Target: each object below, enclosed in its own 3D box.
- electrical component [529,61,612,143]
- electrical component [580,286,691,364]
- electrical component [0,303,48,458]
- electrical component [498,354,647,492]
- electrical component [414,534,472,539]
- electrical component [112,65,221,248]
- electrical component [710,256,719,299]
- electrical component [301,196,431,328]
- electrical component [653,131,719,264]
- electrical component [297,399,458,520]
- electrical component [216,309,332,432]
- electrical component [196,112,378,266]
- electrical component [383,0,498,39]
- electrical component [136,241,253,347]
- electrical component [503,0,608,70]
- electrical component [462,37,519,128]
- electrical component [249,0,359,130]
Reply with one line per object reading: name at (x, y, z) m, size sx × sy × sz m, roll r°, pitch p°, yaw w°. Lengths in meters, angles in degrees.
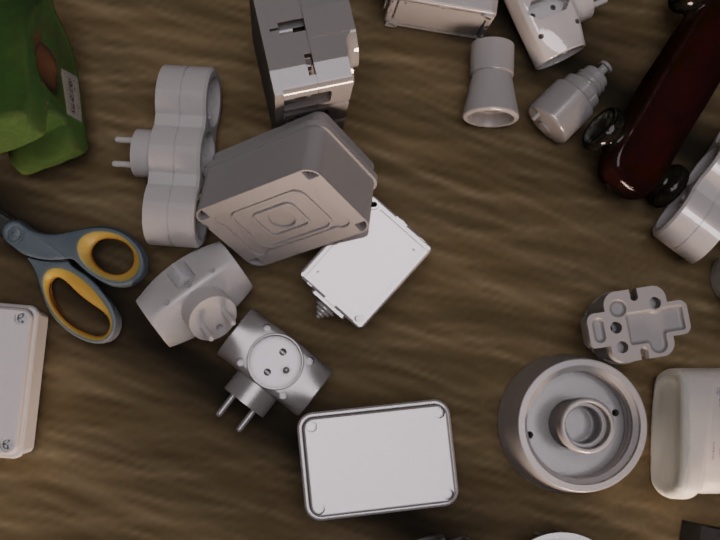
electrical component at (0.169, -0.136, 0.853) m, size 0.078 × 0.040 × 0.040 m, roll -44°, pitch 89°, yaw -8°
electrical component at (0.205, 0.043, 0.828) m, size 0.078 × 0.057 × 0.058 m, roll -9°, pitch 84°, yaw -6°
electrical component at (-0.289, 0.077, 0.779) m, size 0.109 × 0.056 × 0.108 m, roll 5°, pitch 83°, yaw -5°
electrical component at (0.164, 0.117, 0.814) m, size 0.108 × 0.060 × 0.108 m, roll 1°, pitch 84°, yaw -5°
electrical component at (0.004, 0.246, 0.762) m, size 0.186 × 0.105 × 0.060 m, roll -18°, pitch 85°, yaw -7°
electrical component at (-0.151, -0.087, 0.812) m, size 0.074 × 0.052 × 0.138 m, roll 4°, pitch 83°, yaw 6°
electrical component at (0.311, 0.020, 0.830) m, size 0.043 × 0.077 × 0.079 m, roll -12°, pitch 85°, yaw -6°
electrical component at (0.000, 0.000, 0.815) m, size 0.062 × 0.061 × 0.096 m, roll 42°, pitch 88°, yaw 2°
electrical component at (0.300, -0.061, 0.851) m, size 0.074 × 0.052 × 0.138 m, roll 37°, pitch 82°, yaw 0°
electrical component at (0.012, 0.140, 0.799) m, size 0.113 × 0.057 × 0.078 m, roll -5°, pitch 84°, yaw -6°
electrical component at (-0.075, 0.083, 0.804) m, size 0.077 × 0.044 × 0.079 m, roll 38°, pitch 82°, yaw 0°
electrical component at (-0.053, -0.058, 0.779) m, size 0.113 × 0.078 × 0.057 m, roll -17°, pitch 48°, yaw 31°
electrical component at (0.059, -0.224, 0.842) m, size 0.096 × 0.061 × 0.061 m, roll 9°, pitch 83°, yaw -4°
electrical component at (-0.116, 0.026, 0.794) m, size 0.077 × 0.079 × 0.043 m, roll -36°, pitch 130°, yaw -8°
electrical component at (0.160, -0.210, 0.859) m, size 0.079 × 0.043 × 0.077 m, roll -24°, pitch 88°, yaw -10°
electrical component at (0.104, -0.150, 0.849) m, size 0.044 × 0.044 × 0.065 m, roll 4°, pitch 78°, yaw -5°
electrical component at (-0.040, -0.154, 0.780) m, size 0.062 × 0.150 × 0.089 m, roll -12°, pitch 85°, yaw -5°
